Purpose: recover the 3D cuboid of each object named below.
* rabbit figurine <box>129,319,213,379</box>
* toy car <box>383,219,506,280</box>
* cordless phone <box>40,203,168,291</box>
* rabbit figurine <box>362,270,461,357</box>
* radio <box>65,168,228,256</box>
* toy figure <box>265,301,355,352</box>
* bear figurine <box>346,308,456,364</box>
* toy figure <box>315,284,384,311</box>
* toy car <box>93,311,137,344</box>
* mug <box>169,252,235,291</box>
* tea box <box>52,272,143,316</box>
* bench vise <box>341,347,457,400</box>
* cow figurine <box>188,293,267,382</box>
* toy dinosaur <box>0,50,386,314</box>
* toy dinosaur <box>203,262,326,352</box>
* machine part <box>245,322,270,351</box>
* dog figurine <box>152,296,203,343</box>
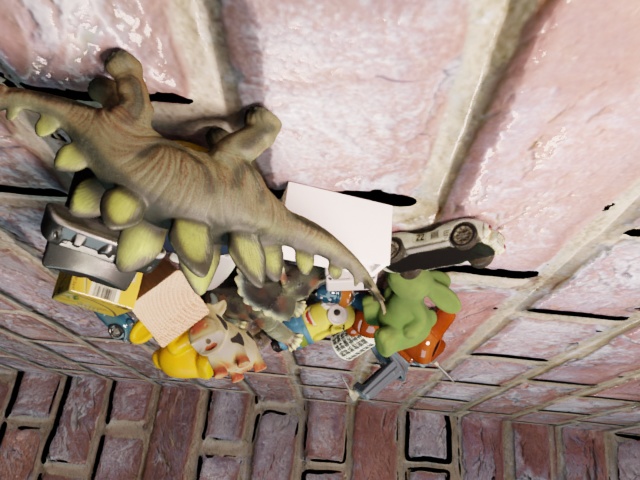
[{"bbox_3d":[-0.268,0.163,1.020,0.162,0.122,0.173,5,116,8],"label":"rabbit figurine"},{"bbox_3d":[0.172,0.013,0.798,0.202,0.056,0.073,-14,143,35],"label":"toy car"},{"bbox_3d":[-0.239,-0.024,0.639,0.146,0.089,0.184,25,139,-32],"label":"cordless phone"},{"bbox_3d":[0.159,0.105,0.926,0.159,0.121,0.170,-4,131,-5],"label":"rabbit figurine"},{"bbox_3d":[-0.219,-0.046,0.744,0.229,0.073,0.131,28,149,-37],"label":"radio"},{"bbox_3d":[-0.018,0.170,1.094,0.180,0.082,0.089,-26,173,5],"label":"toy figure"},{"bbox_3d":[0.162,0.179,1.126,0.196,0.120,0.132,22,-151,28],"label":"bear figurine"},{"bbox_3d":[0.067,0.110,1.038,0.154,0.064,0.058,14,-166,-5],"label":"toy figure"},{"bbox_3d":[-0.419,0.132,1.150,0.103,0.109,0.161,-36,98,10],"label":"toy car"},{"bbox_3d":[-0.188,0.024,0.894,0.109,0.081,0.107,26,140,-28],"label":"mug"},{"bbox_3d":[-0.308,0.015,0.779,0.098,0.169,0.068,28,146,-36],"label":"tea box"},{"bbox_3d":[0.169,0.293,1.244,0.128,0.240,0.224,59,163,-20],"label":"bench vise"},{"bbox_3d":[-0.169,0.172,0.934,0.085,0.127,0.194,-29,157,2],"label":"cow figurine"},{"bbox_3d":[-0.114,-0.046,0.565,0.471,0.198,0.105,19,156,-22],"label":"toy dinosaur"},{"bbox_3d":[-0.149,0.108,1.031,0.405,0.131,0.192,-5,137,42],"label":"toy dinosaur"},{"bbox_3d":[-0.181,0.200,1.221,0.079,0.079,0.243,23,169,-33],"label":"machine part"},{"bbox_3d":[-0.317,0.162,1.155,0.172,0.121,0.190,-20,157,-5],"label":"dog figurine"}]
